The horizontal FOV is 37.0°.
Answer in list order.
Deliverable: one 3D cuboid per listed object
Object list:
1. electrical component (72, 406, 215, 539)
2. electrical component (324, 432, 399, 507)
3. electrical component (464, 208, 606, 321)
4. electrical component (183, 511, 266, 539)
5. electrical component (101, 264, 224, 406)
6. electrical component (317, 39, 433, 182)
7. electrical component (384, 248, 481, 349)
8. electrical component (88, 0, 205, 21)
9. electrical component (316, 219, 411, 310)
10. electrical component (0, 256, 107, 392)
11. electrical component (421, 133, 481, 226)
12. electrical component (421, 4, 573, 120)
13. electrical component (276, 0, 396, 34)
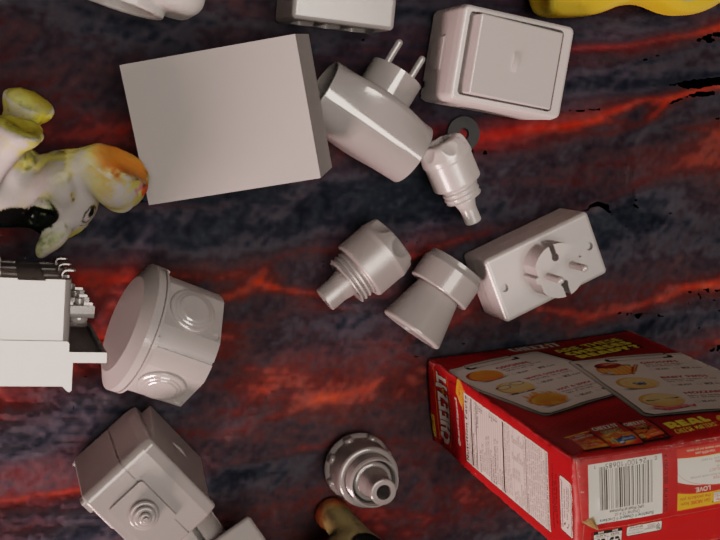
[{"bbox_3d":[-0.130,0.130,0.656,0.061,0.096,0.061,-43,108,-9],"label":"electrical component"},{"bbox_3d":[0.006,0.139,0.720,0.048,0.062,0.048,-3,99,-18],"label":"electrical component"},{"bbox_3d":[0.128,-0.002,0.733,0.083,0.076,0.047,-25,105,-13],"label":"electrical component"},{"bbox_3d":[-0.101,0.182,0.697,0.066,0.047,0.076,-32,76,-24],"label":"electrical component"},{"bbox_3d":[-0.122,0.041,0.656,0.051,0.080,0.080,23,90,-25],"label":"electrical component"},{"bbox_3d":[0.013,-0.110,0.697,0.077,0.043,0.079,32,87,-19],"label":"electrical component"},{"bbox_3d":[0.050,0.019,0.727,0.045,0.045,0.055,37,85,-19],"label":"electrical component"},{"bbox_3d":[-0.135,-0.184,0.632,0.095,0.054,0.059,16,93,-20],"label":"electrical component"},{"bbox_3d":[0.000,0.000,0.708,0.062,0.043,0.043,-40,108,-8],"label":"electrical component"},{"bbox_3d":[-0.188,0.026,0.609,0.079,0.121,0.063,2,94,-18],"label":"electrical component"},{"bbox_3d":[0.065,-0.059,0.726,0.035,0.035,0.061,-29,107,-12],"label":"electrical component"},{"bbox_3d":[0.097,-0.135,0.711,0.096,0.061,0.061,7,95,-19],"label":"electrical component"},{"bbox_3d":[-0.013,-0.191,0.674,0.066,0.047,0.076,3,98,-18],"label":"electrical component"}]
